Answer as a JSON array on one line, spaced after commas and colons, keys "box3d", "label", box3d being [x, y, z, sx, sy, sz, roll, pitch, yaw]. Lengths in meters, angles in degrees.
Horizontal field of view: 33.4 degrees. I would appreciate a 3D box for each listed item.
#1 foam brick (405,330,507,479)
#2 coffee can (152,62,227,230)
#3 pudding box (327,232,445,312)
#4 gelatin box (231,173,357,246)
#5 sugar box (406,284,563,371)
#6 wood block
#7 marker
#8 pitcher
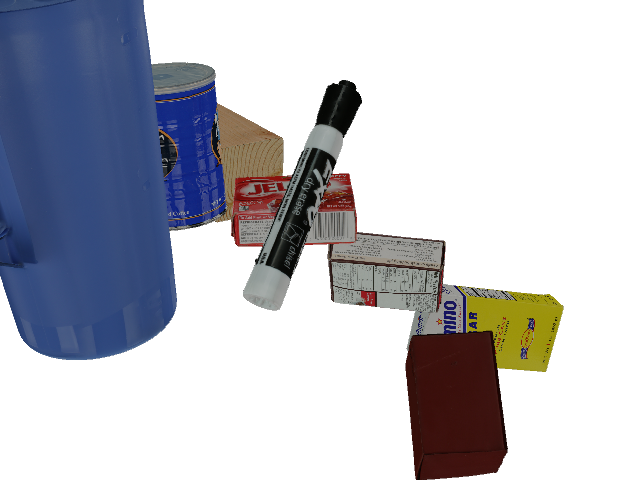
[{"box3d": [0.082, 0.101, 0.652, 0.051, 0.078, 0.053, -2, -27, -1], "label": "foam brick"}, {"box3d": [-0.147, -0.093, 1.036, 0.103, 0.140, 0.103, -3, 22, 1], "label": "coffee can"}, {"box3d": [0.065, 0.031, 1.051, 0.113, 0.039, 0.090, 4, -32, 6], "label": "pudding box"}, {"box3d": [-0.020, -0.024, 0.782, 0.089, 0.030, 0.073, -2, 24, -1], "label": "gelatin box"}, {"box3d": [0.201, 0.107, 1.305, 0.176, 0.093, 0.048, 5, 18, -18], "label": "sugar box"}, {"box3d": [-0.137, -0.104, 1.274, 0.090, 0.090, 0.206, -13, 28, -32], "label": "wood block"}, {"box3d": [-0.007, -0.024, 0.512, 0.020, 0.121, 0.020, 19, -19, 7], "label": "marker"}, {"box3d": [-0.166, -0.045, 0.664, 0.149, 0.243, 0.145, -11, 28, -10], "label": "pitcher"}]
